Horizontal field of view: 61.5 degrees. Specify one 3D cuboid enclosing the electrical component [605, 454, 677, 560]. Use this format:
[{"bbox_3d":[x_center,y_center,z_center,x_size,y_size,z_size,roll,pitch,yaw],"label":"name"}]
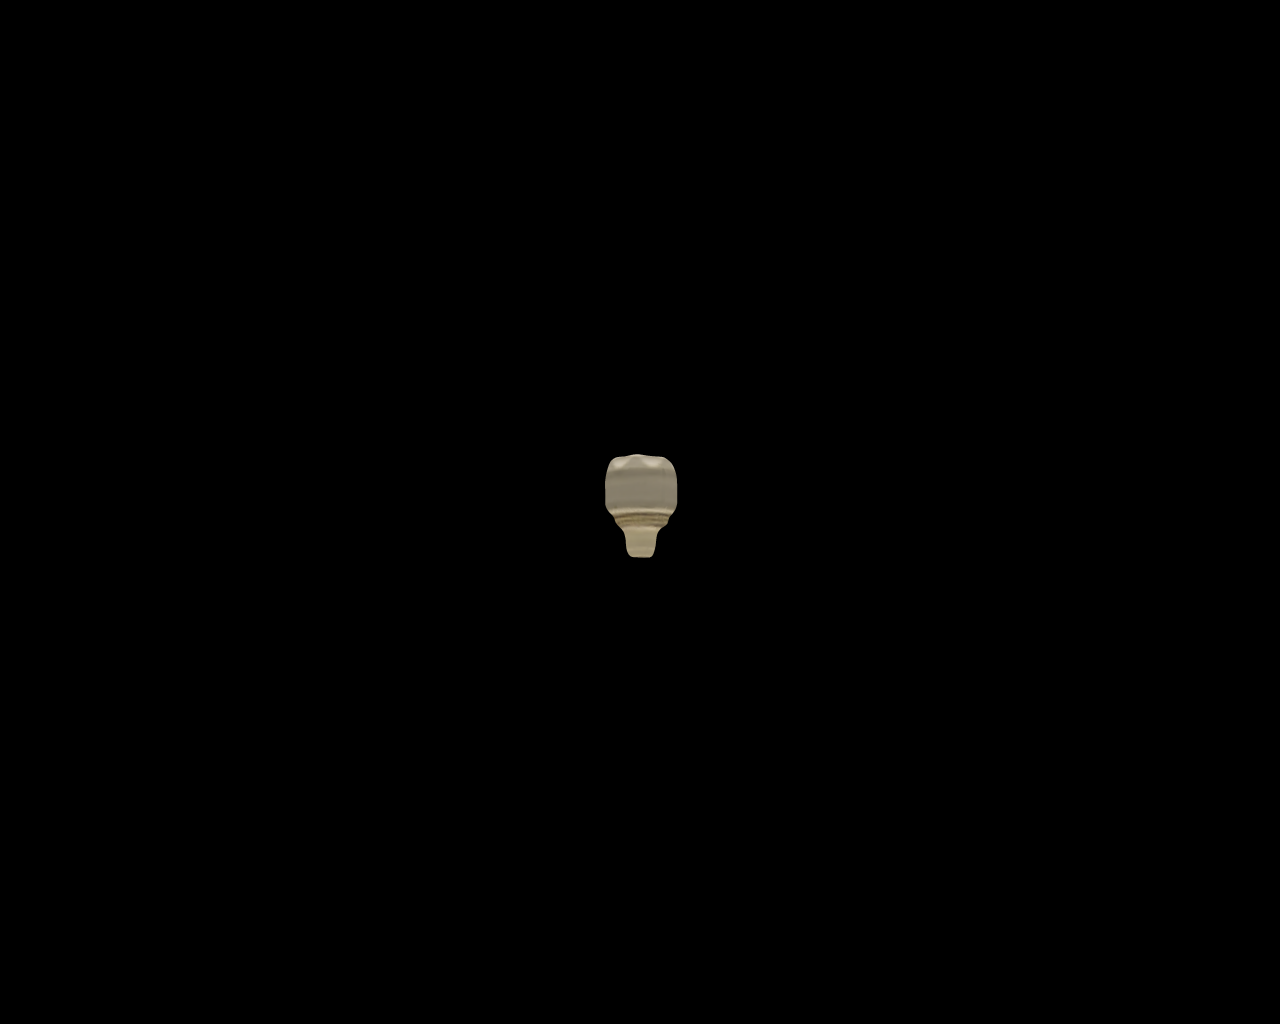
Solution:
[{"bbox_3d":[0.001,-0.003,0.650,0.043,0.062,0.043,0,-7,0],"label":"electrical component"}]
